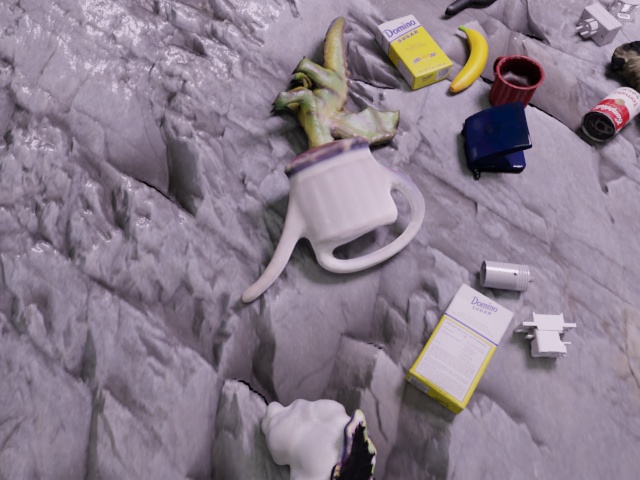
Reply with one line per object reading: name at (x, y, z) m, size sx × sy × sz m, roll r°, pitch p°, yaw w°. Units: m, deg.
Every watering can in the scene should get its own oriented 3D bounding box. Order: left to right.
watering can at (0.003, -0.044, 0.866) m, size 0.348 × 0.103 × 0.225 m, roll -21°, pitch 84°, yaw -7°

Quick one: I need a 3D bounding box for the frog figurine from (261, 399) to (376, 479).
frog figurine at (-0.010, 0.289, 0.708) m, size 0.159 × 0.121 × 0.140 m, roll -5°, pitch 64°, yaw 39°

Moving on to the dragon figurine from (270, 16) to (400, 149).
dragon figurine at (0.047, -0.272, 1.027) m, size 0.242 × 0.120 × 0.417 m, roll 31°, pitch 66°, yaw -2°
